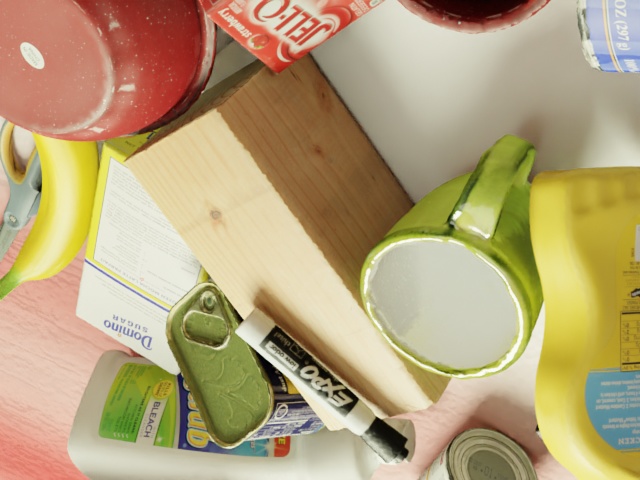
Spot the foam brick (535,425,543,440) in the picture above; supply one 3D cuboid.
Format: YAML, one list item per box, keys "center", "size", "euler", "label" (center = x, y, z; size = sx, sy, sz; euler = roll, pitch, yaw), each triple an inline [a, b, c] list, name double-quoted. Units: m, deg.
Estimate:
- center: [0.165, 0.092, 0.599]
  size: [0.053, 0.078, 0.051]
  euler: [46, 132, -8]
  label: "foam brick"

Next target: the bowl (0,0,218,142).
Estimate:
- center: [-0.137, -0.107, 0.545]
  size: [0.162, 0.055, 0.162]
  euler: [10, 131, 12]
  label: "bowl"

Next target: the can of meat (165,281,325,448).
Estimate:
- center: [-0.039, 0.078, 0.686]
  size: [0.058, 0.083, 0.102]
  euler: [-42, 62, 27]
  label: "can of meat"

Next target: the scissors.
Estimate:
- center: [-0.209, -0.014, 0.795]
  size: [0.096, 0.016, 0.202]
  euler: [30, 134, 9]
  label: "scissors"

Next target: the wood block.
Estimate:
- center: [-0.004, 0.001, 0.627]
  size: [0.091, 0.090, 0.206]
  euler: [-22, 110, 42]
  label: "wood block"

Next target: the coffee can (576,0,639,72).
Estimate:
- center: [0.181, -0.114, 0.412]
  size: [0.140, 0.102, 0.103]
  euler: [7, 127, 28]
  label: "coffee can"

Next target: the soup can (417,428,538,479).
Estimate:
- center: [0.094, 0.180, 0.718]
  size: [0.068, 0.068, 0.102]
  euler: [34, 134, 5]
  label: "soup can"

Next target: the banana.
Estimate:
- center: [-0.174, -0.035, 0.699]
  size: [0.037, 0.069, 0.198]
  euler: [36, 133, 17]
  label: "banana"

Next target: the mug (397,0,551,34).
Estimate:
- center: [0.067, -0.157, 0.465]
  size: [0.117, 0.081, 0.093]
  euler: [42, 135, -4]
  label: "mug"

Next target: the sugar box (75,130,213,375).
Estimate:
- center: [-0.110, 0.008, 0.730]
  size: [0.093, 0.048, 0.176]
  euler: [30, 137, 8]
  label: "sugar box"

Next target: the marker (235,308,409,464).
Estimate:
- center: [0.003, 0.085, 0.608]
  size: [0.121, 0.020, 0.020]
  euler: [41, 135, -1]
  label: "marker"

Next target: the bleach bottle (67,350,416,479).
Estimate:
- center: [-0.053, 0.132, 0.765]
  size: [0.251, 0.102, 0.068]
  euler: [-2, 140, 24]
  label: "bleach bottle"

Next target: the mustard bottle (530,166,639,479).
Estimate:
- center: [0.151, 0.061, 0.518]
  size: [0.058, 0.096, 0.191]
  euler: [-178, 87, -66]
  label: "mustard bottle"

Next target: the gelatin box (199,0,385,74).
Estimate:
- center: [-0.013, -0.124, 0.523]
  size: [0.073, 0.089, 0.030]
  euler: [-32, 70, 11]
  label: "gelatin box"
